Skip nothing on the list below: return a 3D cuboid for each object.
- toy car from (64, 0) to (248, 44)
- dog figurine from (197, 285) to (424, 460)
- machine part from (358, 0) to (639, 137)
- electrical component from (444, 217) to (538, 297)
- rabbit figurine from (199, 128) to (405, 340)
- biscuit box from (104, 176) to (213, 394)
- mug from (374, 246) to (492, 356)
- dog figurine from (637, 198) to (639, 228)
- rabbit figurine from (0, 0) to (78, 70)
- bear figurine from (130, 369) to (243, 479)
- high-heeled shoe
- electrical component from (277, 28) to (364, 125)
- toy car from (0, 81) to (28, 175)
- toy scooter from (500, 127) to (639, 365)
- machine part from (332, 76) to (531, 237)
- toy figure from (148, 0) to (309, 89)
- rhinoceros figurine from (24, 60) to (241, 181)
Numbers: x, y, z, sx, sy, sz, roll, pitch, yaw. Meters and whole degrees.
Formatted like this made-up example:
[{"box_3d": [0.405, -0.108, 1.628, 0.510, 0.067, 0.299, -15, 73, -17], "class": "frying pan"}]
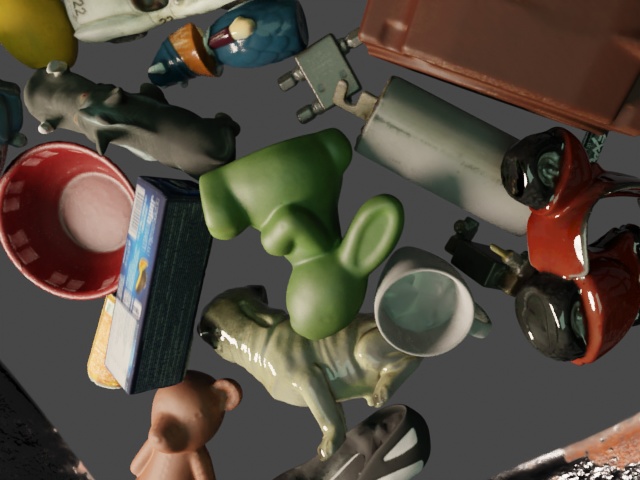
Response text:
[{"box_3d": [-0.138, -0.234, 0.485, 0.202, 0.056, 0.073, -12, 102, 12], "class": "toy car"}, {"box_3d": [-0.008, 0.091, 0.535, 0.172, 0.121, 0.191, -39, 77, -17], "class": "dog figurine"}, {"box_3d": [0.134, -0.146, 0.391, 0.202, 0.201, 0.087, 19, 109, 3], "class": "machine part"}, {"box_3d": [0.160, 0.017, 0.487, 0.078, 0.102, 0.045, 11, 108, -22], "class": "electrical component"}, {"box_3d": [-0.001, -0.001, 0.483, 0.159, 0.121, 0.170, -20, 90, 9], "class": "rabbit figurine"}, {"box_3d": [-0.153, 0.042, 0.515, 0.059, 0.063, 0.202, 29, 109, 40], "class": "biscuit box"}, {"box_3d": [0.101, 0.048, 0.494, 0.110, 0.107, 0.080, 16, 108, -4], "class": "mug"}, {"box_3d": [0.325, 0.019, 0.397, 0.108, 0.219, 0.191, 28, 107, -3], "class": "dog figurine"}, {"box_3d": [-0.312, -0.219, 0.502, 0.173, 0.122, 0.162, 16, 97, -10], "class": "rabbit figurine"}, {"box_3d": [-0.159, 0.235, 0.572, 0.120, 0.132, 0.195, 21, 113, 15], "class": "bear figurine"}, {"box_3d": [-0.003, 0.248, 0.562, 0.249, 0.086, 0.145, -12, 124, -7], "class": "high-heeled shoe"}, {"box_3d": [0.010, -0.153, 0.501, 0.094, 0.021, 0.063, -30, 98, 13], "class": "electrical component"}, {"box_3d": [-0.346, -0.091, 0.500, 0.162, 0.109, 0.103, -12, 84, 44], "class": "toy car"}, {"box_3d": [0.217, 0.000, 0.413, 0.135, 0.075, 0.183, -13, 99, -12], "class": "toy scooter"}, {"box_3d": [0.120, -0.074, 0.477, 0.243, 0.079, 0.079, 27, 106, 1], "class": "machine part"}, {"box_3d": [-0.088, -0.176, 0.490, 0.155, 0.064, 0.058, -10, 62, 14], "class": "toy figure"}, {"box_3d": [-0.169, -0.103, 0.495, 0.190, 0.112, 0.073, 20, 108, -5], "class": "rhinoceros figurine"}]
